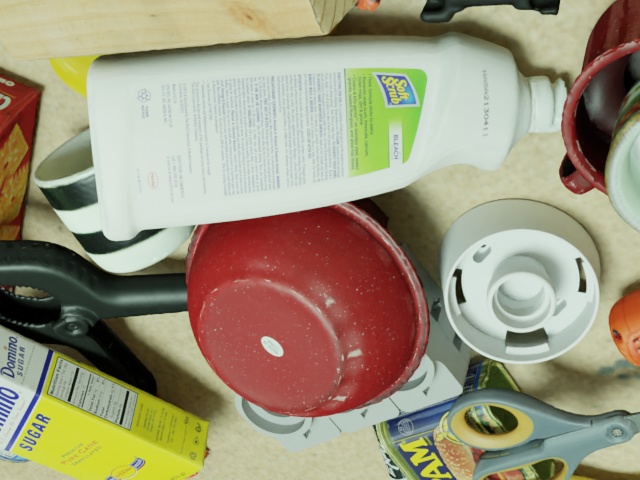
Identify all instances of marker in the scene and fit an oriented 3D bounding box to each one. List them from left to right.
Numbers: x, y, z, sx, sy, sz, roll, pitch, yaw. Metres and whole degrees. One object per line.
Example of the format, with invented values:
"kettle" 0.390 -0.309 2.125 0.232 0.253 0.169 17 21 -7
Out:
"marker" 0.055 0.157 0.785 0.020 0.020 0.121 -4 124 22

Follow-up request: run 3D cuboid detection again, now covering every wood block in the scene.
"wood block" -0.076 -0.153 0.522 0.206 0.090 0.090 3 130 35

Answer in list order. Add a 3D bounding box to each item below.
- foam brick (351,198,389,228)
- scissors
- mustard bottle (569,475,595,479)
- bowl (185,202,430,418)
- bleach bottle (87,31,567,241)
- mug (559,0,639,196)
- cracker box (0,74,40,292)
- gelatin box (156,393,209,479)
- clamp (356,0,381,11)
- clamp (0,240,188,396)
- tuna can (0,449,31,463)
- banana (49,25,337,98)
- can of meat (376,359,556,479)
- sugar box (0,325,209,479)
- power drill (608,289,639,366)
"foam brick" -0.004 0.001 0.669 0.053 0.051 0.078 44 127 -14
"scissors" 0.160 0.102 0.641 0.096 0.016 0.202 44 125 -11
"mustard bottle" 0.236 0.206 0.732 0.192 0.058 0.096 -1 126 20
"bowl" -0.020 0.049 0.632 0.162 0.055 0.162 11 122 19
"bleach bottle" 0.007 -0.058 0.578 0.250 0.068 0.102 -3 108 -2
"mug" 0.164 -0.068 0.537 0.093 0.081 0.117 34 129 -7
"cracker box" -0.290 -0.035 0.730 0.164 0.072 0.214 24 131 2
"gelatin box" -0.145 0.165 0.855 0.089 0.030 0.073 -25 113 31
"clamp" -0.011 -0.196 0.534 0.120 0.039 0.171 5 127 30
"clamp" -0.167 0.053 0.736 0.209 0.036 0.165 15 136 -23
"tuna can" -0.229 0.125 0.819 0.034 0.086 0.086 -34 109 33
"banana" -0.083 -0.106 0.626 0.198 0.037 0.069 5 127 16
"can of meat" 0.102 0.136 0.729 0.084 0.057 0.102 -24 114 29
"sugar box" -0.176 0.129 0.759 0.176 0.048 0.093 28 136 -27
"power drill" 0.290 0.070 0.614 0.185 0.057 0.187 -28 110 35
